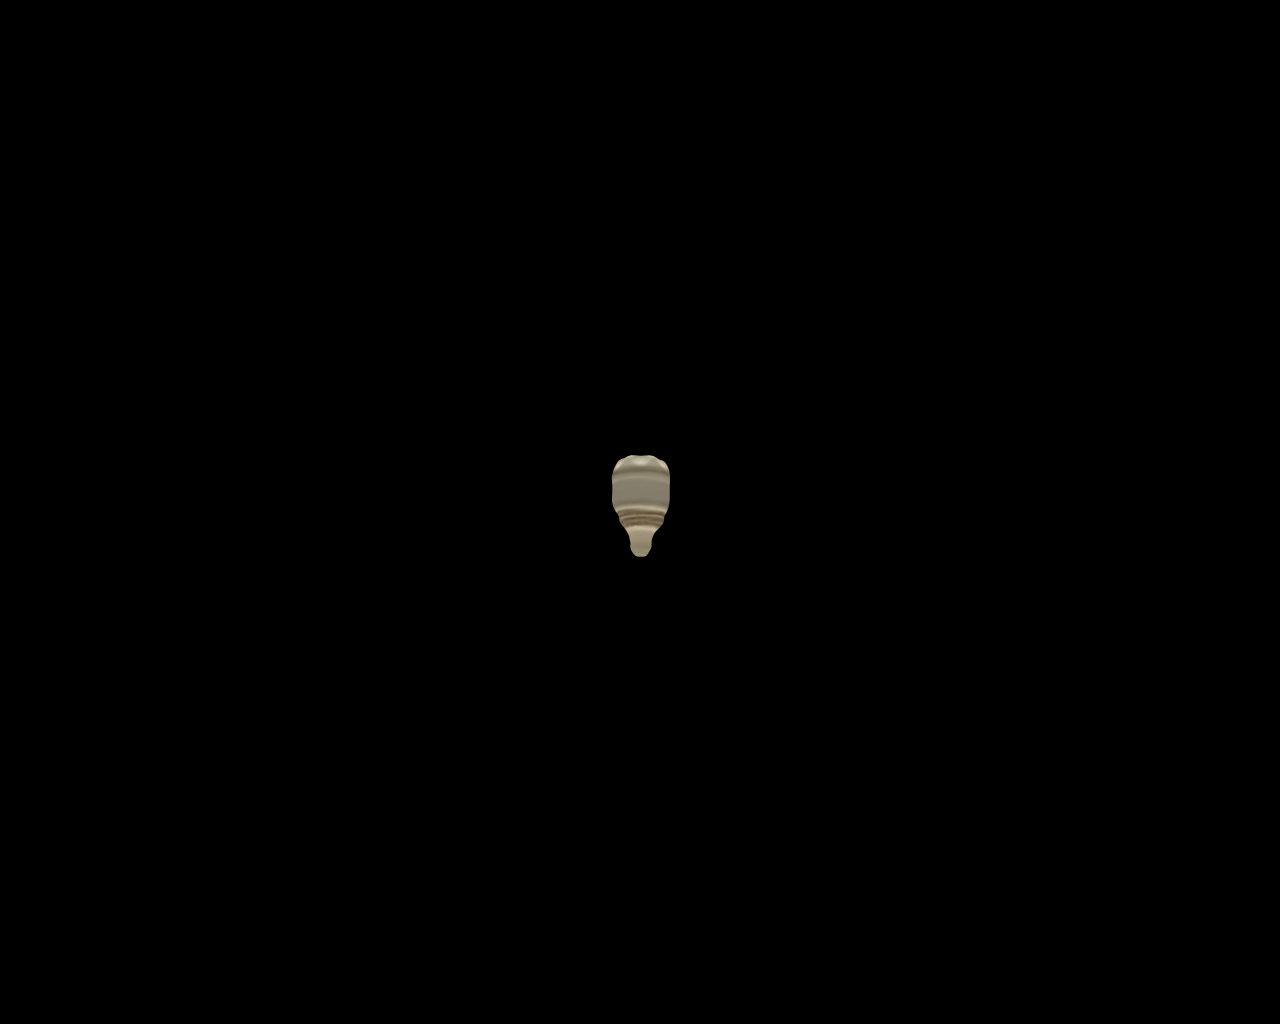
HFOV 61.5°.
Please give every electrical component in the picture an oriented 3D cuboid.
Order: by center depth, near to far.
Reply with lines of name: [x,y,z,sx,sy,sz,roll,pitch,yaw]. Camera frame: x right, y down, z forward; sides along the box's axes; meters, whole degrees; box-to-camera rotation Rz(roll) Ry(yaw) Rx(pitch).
electrical component: [0.001,-0.003,0.650,0.035,0.061,0.035,0,-11,0]
